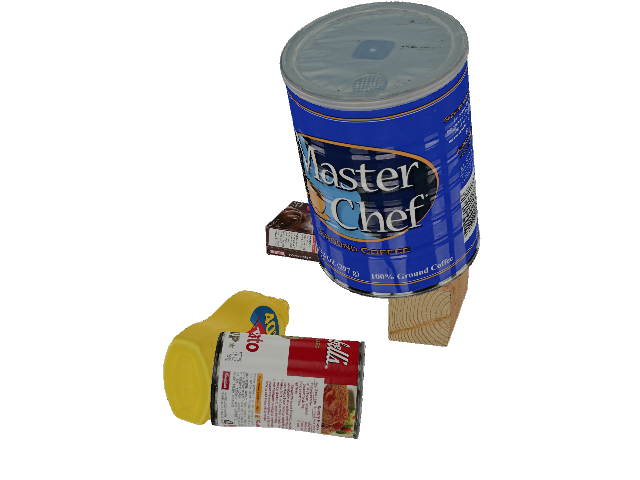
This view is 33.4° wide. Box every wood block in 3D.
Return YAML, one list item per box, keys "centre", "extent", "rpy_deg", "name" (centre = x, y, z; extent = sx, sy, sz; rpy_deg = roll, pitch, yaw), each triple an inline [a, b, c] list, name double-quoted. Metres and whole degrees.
- centre: [0.168, 0.074, 1.626]
  extent: [0.091, 0.090, 0.206]
  rpy_deg: [5, 22, 14]
  name: "wood block"

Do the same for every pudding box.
- centre: [-0.007, -0.011, 1.274]
  extent: [0.090, 0.039, 0.113]
  rpy_deg: [8, 22, 14]
  name: "pudding box"

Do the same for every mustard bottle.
- centre: [-0.087, 0.106, 1.110]
  extent: [0.058, 0.096, 0.191]
  rpy_deg: [12, 26, 25]
  name: "mustard bottle"

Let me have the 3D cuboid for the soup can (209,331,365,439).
- centre: [-0.022, 0.100, 0.745]
  extent: [0.102, 0.068, 0.068]
  rpy_deg: [4, 0, 1]
  name: "soup can"

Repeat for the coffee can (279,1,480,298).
- centre: [0.038, -0.052, 0.619]
  extent: [0.103, 0.140, 0.103]
  rpy_deg: [-7, 40, 5]
  name: "coffee can"
